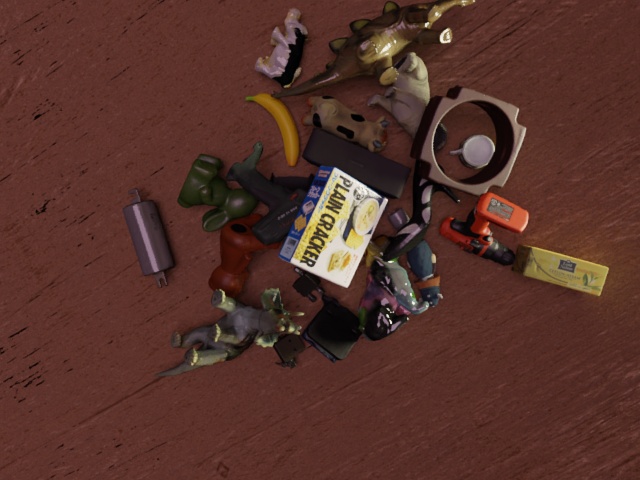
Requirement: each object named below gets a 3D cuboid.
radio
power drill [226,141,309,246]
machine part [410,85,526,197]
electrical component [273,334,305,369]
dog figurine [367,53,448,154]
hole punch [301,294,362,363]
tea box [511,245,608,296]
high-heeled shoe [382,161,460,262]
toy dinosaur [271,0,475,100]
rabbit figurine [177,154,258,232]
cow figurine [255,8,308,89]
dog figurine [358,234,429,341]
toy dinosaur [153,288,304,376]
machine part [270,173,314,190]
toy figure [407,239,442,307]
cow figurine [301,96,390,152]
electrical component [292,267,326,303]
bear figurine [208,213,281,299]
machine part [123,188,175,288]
[{"bbox_3d":[0.081,-0.165,1.194,0.230,0.131,0.073,25,94,3],"label":"radio"},{"bbox_3d":[-0.085,-0.115,1.176,0.232,0.086,0.207,-43,93,-11],"label":"power drill"},{"bbox_3d":[0.305,-0.204,1.124,0.201,0.087,0.201,17,99,-10],"label":"machine part"},{"bbox_3d":[-0.083,0.253,1.275,0.078,0.045,0.102,-38,92,-23],"label":"electrical component"},{"bbox_3d":[0.227,-0.305,1.205,0.190,0.121,0.172,36,85,-20],"label":"dog figurine"},{"bbox_3d":[0.029,0.213,1.250,0.142,0.092,0.116,38,64,4],"label":"hole punch"},{"bbox_3d":[0.525,0.064,1.187,0.170,0.098,0.068,14,95,2],"label":"tea box"},{"bbox_3d":[0.194,-0.074,1.193,0.249,0.086,0.145,-40,69,-11],"label":"high-heeled shoe"},{"bbox_3d":[0.108,-0.406,1.147,0.471,0.199,0.104,-27,124,3],"label":"toy dinosaur"},{"bbox_3d":[-0.231,-0.095,1.235,0.170,0.121,0.159,25,99,-12],"label":"rabbit figurine"},{"bbox_3d":[-0.070,-0.436,1.224,0.098,0.068,0.167,31,98,-3],"label":"cow figurine"},{"bbox_3d":[0.128,0.093,1.213,0.191,0.108,0.219,-32,85,-12],"label":"dog figurine"},{"bbox_3d":[-0.207,0.222,1.231,0.405,0.192,0.131,-36,52,36],"label":"toy dinosaur"},{"bbox_3d":[-0.053,-0.119,1.244,0.139,0.039,0.084,8,64,10],"label":"machine part"},{"bbox_3d":[0.243,0.076,1.230,0.058,0.064,0.154,-21,97,-31],"label":"toy figure"},{"bbox_3d":[0.069,-0.253,1.187,0.195,0.127,0.085,23,88,-27],"label":"cow figurine"},{"bbox_3d":[-0.034,0.103,1.258,0.094,0.021,0.063,43,127,-7],"label":"electrical component"},{"bbox_3d":[-0.183,0.052,1.246,0.120,0.132,0.195,40,130,40],"label":"bear figurine"},{"bbox_3d":[-0.404,-0.005,1.269,0.079,0.079,0.243,-16,91,5],"label":"machine part"}]
